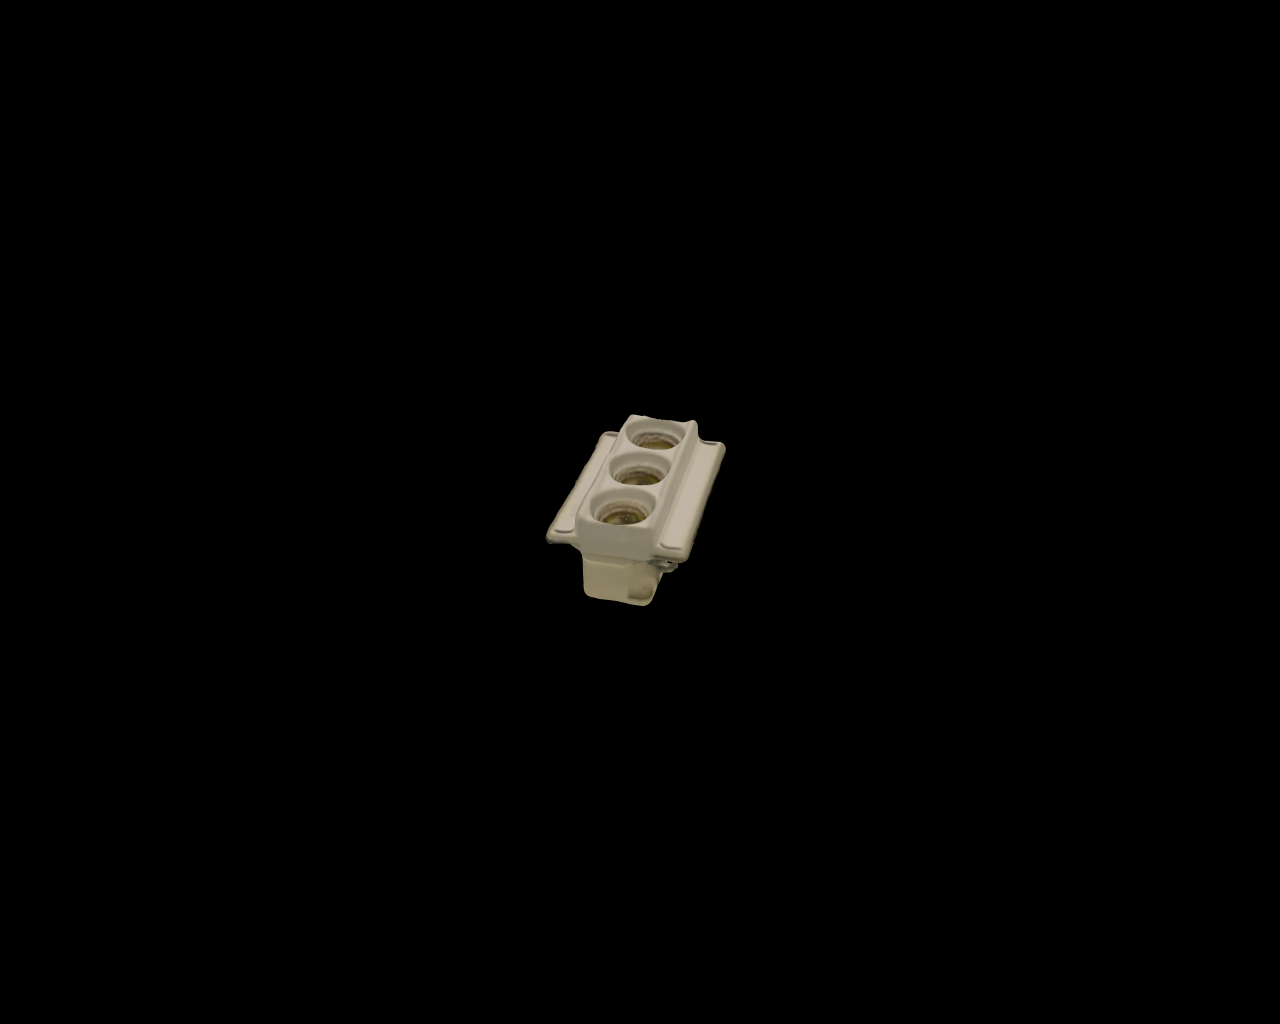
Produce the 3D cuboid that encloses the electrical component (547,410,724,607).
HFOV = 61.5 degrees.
[{"bbox_3d":[0.001,-0.003,0.650,0.079,0.063,0.121,8,36,11],"label":"electrical component"}]
